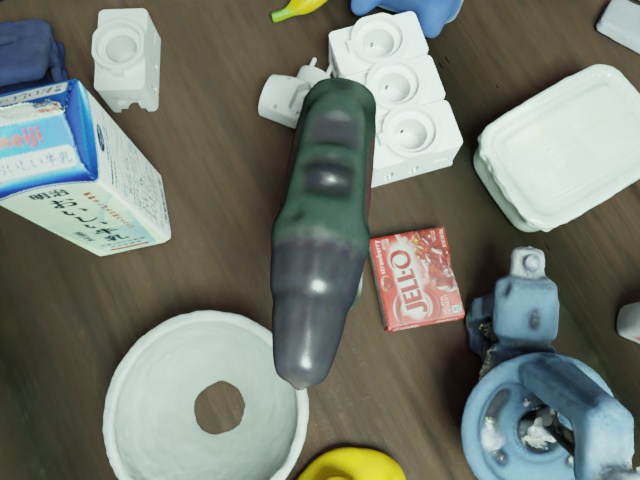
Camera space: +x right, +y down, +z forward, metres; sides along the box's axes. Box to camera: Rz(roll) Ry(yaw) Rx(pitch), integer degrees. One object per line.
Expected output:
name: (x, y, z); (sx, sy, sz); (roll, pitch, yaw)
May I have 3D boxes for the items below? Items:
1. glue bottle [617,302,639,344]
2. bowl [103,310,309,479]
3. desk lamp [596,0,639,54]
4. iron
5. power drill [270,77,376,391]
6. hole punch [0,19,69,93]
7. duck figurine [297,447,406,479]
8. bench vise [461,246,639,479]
glue bottle: (0.317, 0.066, 0.462); (0.078, 0.173, 0.037); (13, 77, 4)
bowl: (-0.092, 0.147, 0.494); (0.167, 0.075, 0.167); (0, 77, 0)
desk lamp: (0.400, -0.234, 0.512); (0.203, 0.213, 0.118); (30, 79, 7)
iron: (0.118, -0.346, 0.576); (0.118, 0.141, 0.258); (19, 77, 5)
power drill: (0.004, 0.002, 0.460); (0.075, 0.208, 0.230); (6, 77, 2)
hole punch: (-0.312, -0.171, 0.562); (0.108, 0.091, 0.101); (-15, 77, -3)
duck figurine: (0.023, 0.216, 0.472); (0.104, 0.086, 0.077); (-16, 77, -4)
bench vise: (0.158, 0.107, 0.429); (0.121, 0.220, 0.207); (-16, 77, -3)
